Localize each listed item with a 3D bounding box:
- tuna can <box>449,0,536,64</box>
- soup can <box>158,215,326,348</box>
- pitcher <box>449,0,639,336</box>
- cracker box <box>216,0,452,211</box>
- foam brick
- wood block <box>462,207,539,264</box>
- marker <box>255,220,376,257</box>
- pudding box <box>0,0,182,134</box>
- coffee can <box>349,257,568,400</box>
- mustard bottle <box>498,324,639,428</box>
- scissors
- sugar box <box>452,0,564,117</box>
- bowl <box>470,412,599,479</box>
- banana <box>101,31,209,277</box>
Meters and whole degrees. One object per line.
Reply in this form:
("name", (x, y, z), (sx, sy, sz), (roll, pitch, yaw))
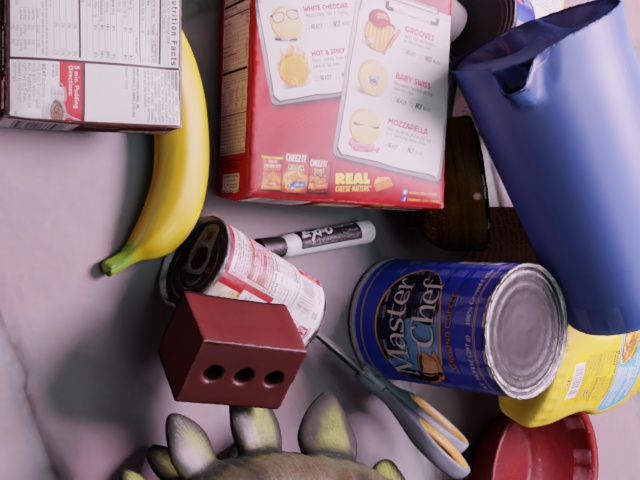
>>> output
("tuna can", (0.139, -0.179, 0.904), (0.033, 0.086, 0.086), (15, 80, -43))
("soup can", (-0.052, 0.035, 0.746), (0.102, 0.069, 0.068), (33, 69, -38))
("pitcher", (0.208, -0.058, 0.829), (0.149, 0.145, 0.243), (-28, 106, -13))
("cracker box", (0.011, -0.131, 0.781), (0.163, 0.072, 0.214), (2, 89, -28))
("foam brick", (-0.057, 0.072, 0.690), (0.078, 0.051, 0.053), (9, 120, -31))
("wood block", (0.232, 0.019, 0.990), (0.205, 0.091, 0.090), (4, 88, -43))
("marker", (-0.005, 0.001, 0.820), (0.120, 0.020, 0.020), (-10, 98, -42))
("pudding box", (-0.142, -0.114, 0.661), (0.113, 0.039, 0.090), (0, 89, -26))
("coffee can", (0.107, 0.067, 0.843), (0.102, 0.141, 0.103), (-1, 92, -42))
("mustard bottle", (0.241, 0.108, 0.941), (0.191, 0.058, 0.096), (0, 109, -41))
("scissors", (0.047, 0.118, 0.809), (0.201, 0.096, 0.016), (37, 102, -26))
("sugar box", (0.173, -0.181, 0.964), (0.093, 0.048, 0.176), (16, 83, -42))
("bowl", (0.187, 0.213, 0.975), (0.161, 0.055, 0.162), (-1, 92, -42))
("banana", (-0.105, -0.073, 0.716), (0.069, 0.037, 0.198), (4, 88, -42))
